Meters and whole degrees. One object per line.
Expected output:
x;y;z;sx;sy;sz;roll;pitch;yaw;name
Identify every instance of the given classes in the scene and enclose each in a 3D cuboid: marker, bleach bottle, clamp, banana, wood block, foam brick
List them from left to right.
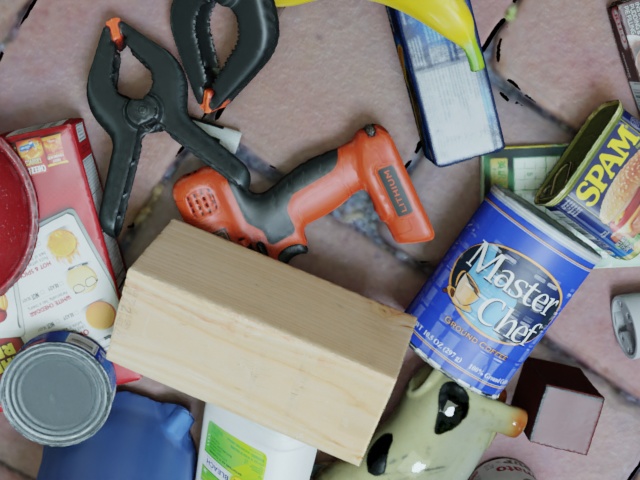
-0.142;-0.087;0.832;0.120;0.039;0.171;-27;78;-11;clamp
-0.124;-0.097;0.867;0.121;0.020;0.020;18;100;-6;marker
-0.060;-0.198;0.813;0.165;0.036;0.210;14;114;24;clamp
-0.061;0.236;0.891;0.103;0.067;0.251;27;119;33;bleach bottle
-0.043;0.075;0.808;0.206;0.090;0.090;22;120;5;wood block
0.036;-0.183;0.794;0.198;0.037;0.070;25;120;27;banana
0.198;0.138;0.900;0.053;0.078;0.051;14;101;-3;foam brick

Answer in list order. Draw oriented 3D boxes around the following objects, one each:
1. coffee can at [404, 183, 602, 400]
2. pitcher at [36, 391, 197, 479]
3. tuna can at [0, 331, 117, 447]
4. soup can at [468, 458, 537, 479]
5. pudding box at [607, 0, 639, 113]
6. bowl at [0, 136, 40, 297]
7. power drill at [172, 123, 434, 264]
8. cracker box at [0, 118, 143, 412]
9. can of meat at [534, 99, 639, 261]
0.141;0.040;0.851;0.102;0.103;0.140;33;101;-8;coffee can
-0.174;0.234;0.820;0.145;0.243;0.149;4;108;-5;pitcher
-0.202;0.115;0.829;0.086;0.034;0.086;0;104;-2;tuna can
0.164;0.235;0.905;0.068;0.102;0.068;0;102;-2;soup can
0.293;-0.152;0.863;0.090;0.039;0.113;-20;102;2;pudding box
-0.293;-0.015;0.786;0.162;0.055;0.162;0;103;1;bowl
-0.006;0.001;0.873;0.187;0.057;0.184;-24;102;2;power drill
-0.245;0.022;0.861;0.164;0.072;0.214;-13;103;2;cracker box
0.236;-0.046;0.853;0.084;0.057;0.102;36;87;-8;can of meat
